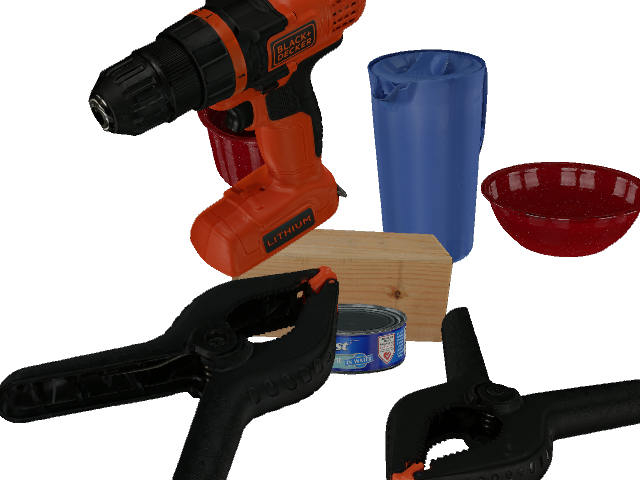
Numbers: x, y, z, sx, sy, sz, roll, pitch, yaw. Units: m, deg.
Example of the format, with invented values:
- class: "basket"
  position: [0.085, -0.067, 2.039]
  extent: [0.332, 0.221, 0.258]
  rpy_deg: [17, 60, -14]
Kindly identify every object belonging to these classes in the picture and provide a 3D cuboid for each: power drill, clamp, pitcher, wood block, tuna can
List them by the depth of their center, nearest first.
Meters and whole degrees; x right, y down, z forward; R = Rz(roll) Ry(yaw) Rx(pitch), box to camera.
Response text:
- class: "clamp"
  position: [-0.044, 0.065, 0.480]
  extent: [0.171, 0.039, 0.120]
  rpy_deg: [-27, 50, -31]
- class: "clamp"
  position: [0.095, 0.099, 0.631]
  extent: [0.165, 0.036, 0.209]
  rpy_deg: [20, 30, 39]
- class: "power drill"
  position: [-0.049, -0.065, 0.654]
  extent: [0.184, 0.188, 0.057]
  rpy_deg: [-32, 56, -26]
- class: "tuna can"
  position: [0.022, 0.074, 0.807]
  extent: [0.086, 0.034, 0.086]
  rpy_deg: [-1, 10, 0]
- class: "wood block"
  position: [0.017, 0.043, 1.064]
  extent: [0.206, 0.091, 0.090]
  rpy_deg: [3, 16, -9]
- class: "pitcher"
  position: [0.134, -0.100, 1.263]
  extent: [0.149, 0.243, 0.145]
  rpy_deg: [-4, 25, -1]

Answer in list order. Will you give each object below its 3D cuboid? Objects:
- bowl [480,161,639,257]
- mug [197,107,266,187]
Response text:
- class: "bowl"
  position: [0.237, -0.027, 1.039]
  extent: [0.162, 0.055, 0.162]
  rpy_deg: [-2, 23, 1]
- class: "mug"
  position: [-0.049, -0.103, 0.901]
  extent: [0.093, 0.117, 0.081]
  rpy_deg: [11, -33, 11]
